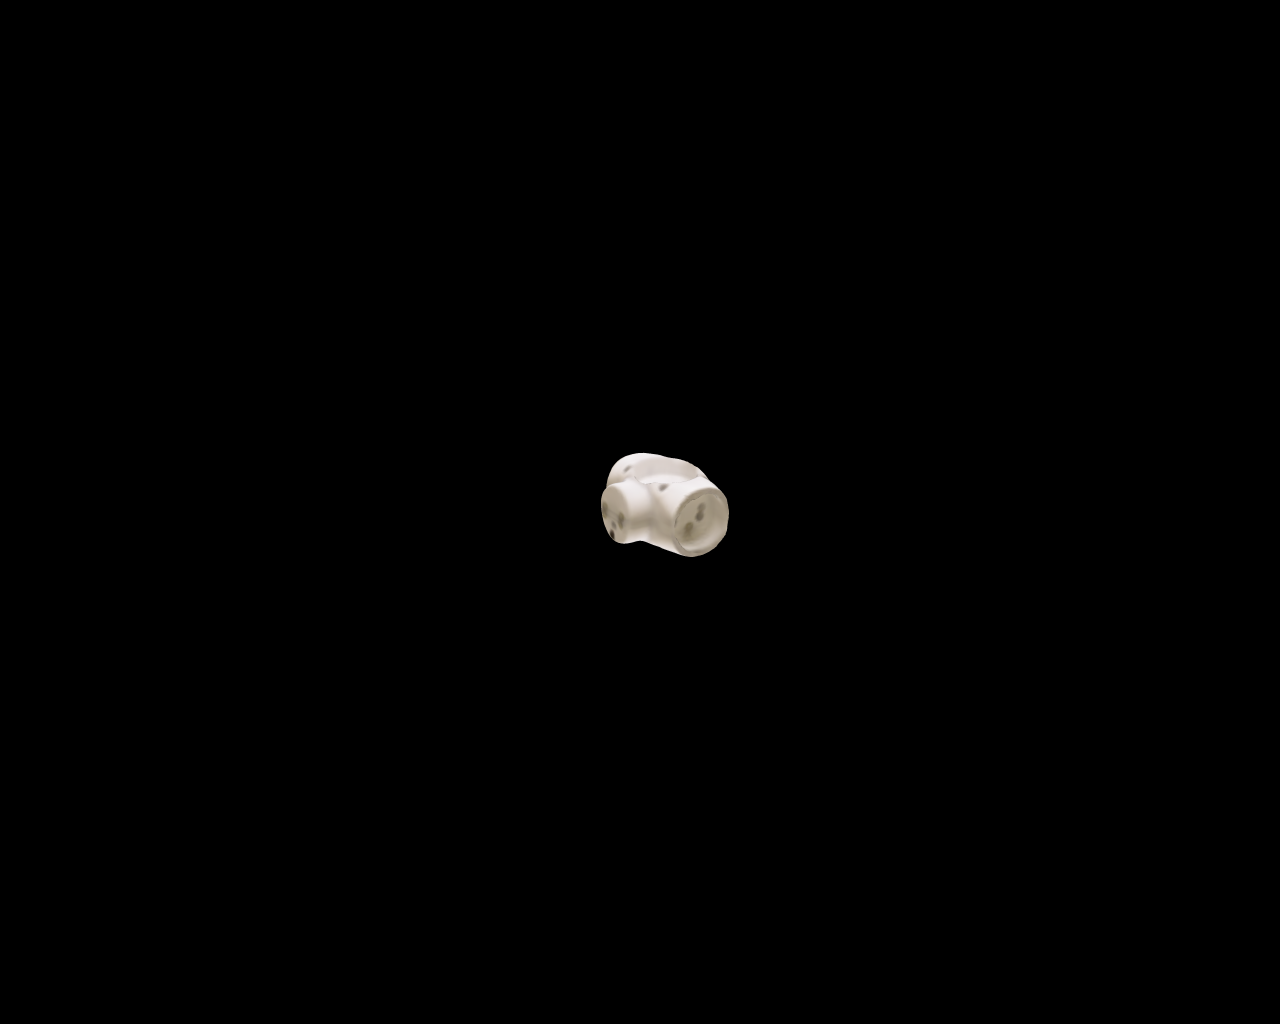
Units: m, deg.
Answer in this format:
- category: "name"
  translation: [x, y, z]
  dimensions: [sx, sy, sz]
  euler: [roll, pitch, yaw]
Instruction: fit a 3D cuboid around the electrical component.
- category: "electrical component"
  translation: [0.001, -0.003, 0.650]
  dimensions: [0.079, 0.044, 0.077]
  euler: [-13, 26, -29]
